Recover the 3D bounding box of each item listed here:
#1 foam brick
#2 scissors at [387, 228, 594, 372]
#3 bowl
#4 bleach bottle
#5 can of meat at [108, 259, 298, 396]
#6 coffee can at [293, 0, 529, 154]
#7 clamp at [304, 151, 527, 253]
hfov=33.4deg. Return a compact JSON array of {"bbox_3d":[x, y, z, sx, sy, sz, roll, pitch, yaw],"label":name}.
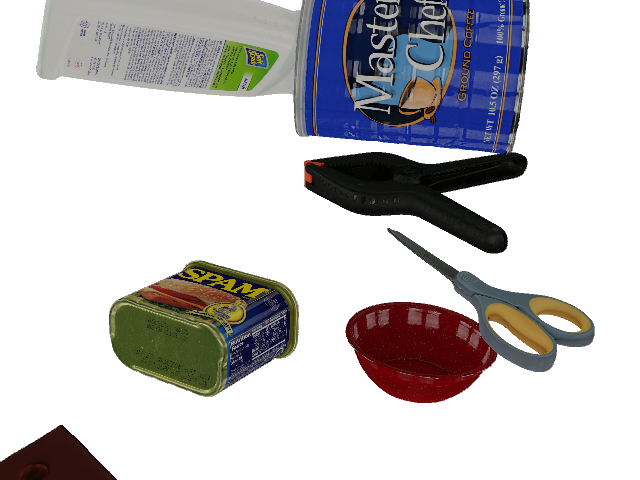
[{"bbox_3d":[-0.115,0.135,0.489,0.052,0.051,0.078,-31,43,-30],"label":"foam brick"},{"bbox_3d":[0.134,0.036,0.827,0.096,0.016,0.202,-4,31,-21],"label":"scissors"},{"bbox_3d":[0.104,0.126,1.136,0.162,0.055,0.162,5,24,-2],"label":"bowl"},{"bbox_3d":[-0.087,-0.151,0.832,0.250,0.068,0.103,10,-31,-15],"label":"bleach bottle"},{"bbox_3d":[-0.080,0.058,0.723,0.102,0.057,0.083,14,23,29],"label":"can of meat"},{"bbox_3d":[0.059,-0.113,0.696,0.140,0.103,0.103,6,0,5],"label":"coffee can"},{"bbox_3d":[0.090,-0.053,0.996,0.210,0.036,0.164,12,32,19],"label":"clamp"}]
